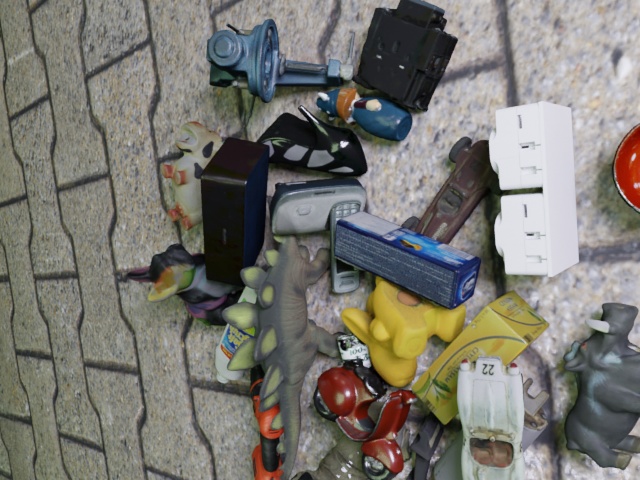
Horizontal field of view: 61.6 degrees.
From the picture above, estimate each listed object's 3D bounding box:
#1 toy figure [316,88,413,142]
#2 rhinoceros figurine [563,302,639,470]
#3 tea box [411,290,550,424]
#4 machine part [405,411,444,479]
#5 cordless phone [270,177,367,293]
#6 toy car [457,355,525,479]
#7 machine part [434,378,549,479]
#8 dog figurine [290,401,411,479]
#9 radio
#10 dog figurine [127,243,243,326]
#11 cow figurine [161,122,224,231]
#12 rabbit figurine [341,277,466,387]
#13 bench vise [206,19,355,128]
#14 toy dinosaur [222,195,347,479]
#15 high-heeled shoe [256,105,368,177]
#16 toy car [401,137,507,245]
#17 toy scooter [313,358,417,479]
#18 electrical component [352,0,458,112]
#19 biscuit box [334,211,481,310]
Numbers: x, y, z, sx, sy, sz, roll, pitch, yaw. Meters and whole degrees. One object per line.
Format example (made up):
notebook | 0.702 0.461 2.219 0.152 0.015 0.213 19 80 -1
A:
toy figure | 0.062 -0.189 0.797 0.155 0.058 0.064 29 137 30
rhinoceros figurine | 0.337 0.166 0.621 0.112 0.073 0.190 24 113 46
tea box | 0.208 0.153 0.704 0.068 0.098 0.169 48 122 23
machine part | 0.155 0.315 0.794 0.039 0.084 0.138 13 117 19
cordless phone | -0.002 -0.002 0.829 0.089 0.147 0.184 -153 57 -67
toy car | 0.204 0.229 0.637 0.074 0.056 0.201 0 109 23
machine part | 0.225 0.276 0.722 0.079 0.079 0.243 41 121 28
dog figurine | 0.040 0.333 0.812 0.121 0.190 0.172 24 110 35
radio | -0.136 -0.045 0.880 0.073 0.131 0.229 13 133 4
dog figurine | -0.243 0.090 0.993 0.109 0.219 0.191 40 119 32
cow figurine | -0.232 -0.129 1.027 0.086 0.127 0.194 22 125 36
rabbit figurine | 0.106 0.138 0.781 0.163 0.122 0.173 32 135 35
bench vise | -0.065 -0.265 0.840 0.241 0.223 0.128 7 84 7
toy dinosaur | -0.055 0.161 0.860 0.105 0.198 0.471 -9 89 43
high-heeled shoe | -0.026 -0.140 0.894 0.145 0.086 0.249 44 155 -16
toy car | 0.178 -0.044 0.730 0.089 0.053 0.202 45 121 23
toy scooter | 0.071 0.233 0.762 0.184 0.075 0.135 48 121 37
electrical component | 0.118 -0.260 0.742 0.115 0.058 0.134 33 117 29
biscuit box | 0.114 0.023 0.735 0.203 0.059 0.062 25 124 36
